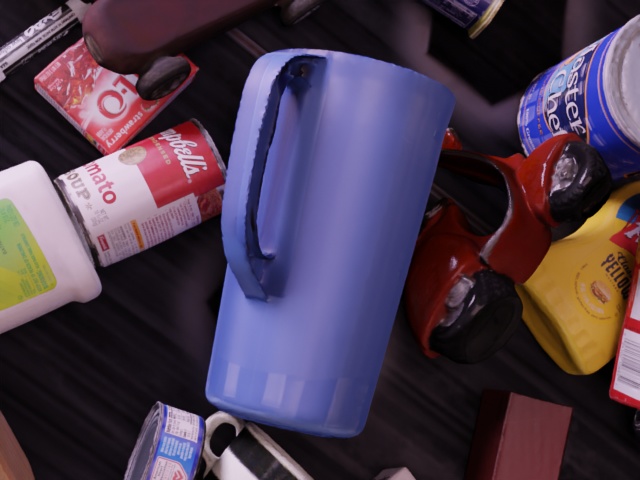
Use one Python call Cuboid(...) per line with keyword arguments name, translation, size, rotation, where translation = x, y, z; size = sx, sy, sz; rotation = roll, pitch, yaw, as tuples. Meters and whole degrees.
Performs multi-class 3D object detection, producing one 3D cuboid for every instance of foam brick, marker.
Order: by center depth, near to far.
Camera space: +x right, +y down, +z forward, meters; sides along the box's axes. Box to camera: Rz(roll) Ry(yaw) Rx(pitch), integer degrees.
Cuboid(name="marker", translation=(-0.185, -0.145, 0.735), size=(0.121, 0.020, 0.020), rotation=(-40, 94, -14))
Cuboid(name="foam brick", translation=(0.142, 0.150, 0.766), size=(0.051, 0.053, 0.078), rotation=(16, 81, -11))

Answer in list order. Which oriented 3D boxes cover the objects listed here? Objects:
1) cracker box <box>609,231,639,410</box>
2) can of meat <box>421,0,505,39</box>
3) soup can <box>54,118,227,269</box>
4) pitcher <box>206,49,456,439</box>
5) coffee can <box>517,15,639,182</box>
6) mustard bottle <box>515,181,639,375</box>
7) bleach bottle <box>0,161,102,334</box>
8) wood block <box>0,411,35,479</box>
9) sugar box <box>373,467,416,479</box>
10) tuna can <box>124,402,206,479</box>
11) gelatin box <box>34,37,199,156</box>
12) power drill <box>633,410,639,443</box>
Cuboid(name="cracker box", translation=(0.324, 0.047, 0.772), size=(0.213, 0.072, 0.164), rotation=(5, 97, -27))
Cuboid(name="can of meat", translation=(0.107, -0.217, 0.795), size=(0.084, 0.057, 0.102), rotation=(31, 77, -6))
Cuboid(name="soup can", translation=(-0.117, -0.031, 0.714), size=(0.102, 0.069, 0.068), rotation=(-25, 91, -15))
Cuboid(name="pitcher", translation=(-0.005, 0.001, 0.704), size=(0.149, 0.145, 0.243), rotation=(14, 84, -12))
Cuboid(name="coffee can", translation=(0.217, -0.096, 0.764), size=(0.102, 0.140, 0.103), rotation=(1, 84, -14))
Cuboid(name="mustard bottle", translation=(0.237, 0.011, 0.801), size=(0.191, 0.058, 0.096), rotation=(-35, 90, -15))
Cuboid(name="bleach bottle", translation=(-0.271, 0.045, 0.661), size=(0.250, 0.068, 0.102), rotation=(-28, 99, -17))
Cuboid(name="wood block", translation=(-0.241, 0.093, 0.602), size=(0.090, 0.090, 0.206), rotation=(-25, 120, -12))
Cuboid(name="sugar box", translation=(0.016, 0.244, 0.717), size=(0.176, 0.048, 0.093), rotation=(-36, 90, -26))
Cuboid(name="tuna can", translation=(-0.103, 0.150, 0.690), size=(0.033, 0.086, 0.086), rotation=(21, 80, -13))
Cuboid(name="gelatin box", translation=(-0.140, -0.112, 0.737), size=(0.073, 0.030, 0.089), rotation=(45, 77, -6))
Cuboid(name="power drill", translation=(0.285, 0.232, 0.790), size=(0.184, 0.057, 0.187), rotation=(29, 78, -9))
